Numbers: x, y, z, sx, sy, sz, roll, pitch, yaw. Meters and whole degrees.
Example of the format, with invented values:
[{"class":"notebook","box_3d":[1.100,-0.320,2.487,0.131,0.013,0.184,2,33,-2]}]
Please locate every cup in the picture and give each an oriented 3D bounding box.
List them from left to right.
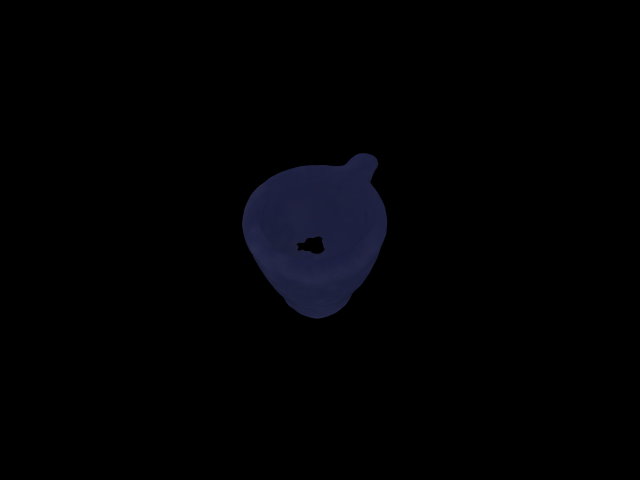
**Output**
[{"class":"cup","box_3d":[0.004,0.001,0.400,0.091,0.095,0.118,27,58,18]}]
